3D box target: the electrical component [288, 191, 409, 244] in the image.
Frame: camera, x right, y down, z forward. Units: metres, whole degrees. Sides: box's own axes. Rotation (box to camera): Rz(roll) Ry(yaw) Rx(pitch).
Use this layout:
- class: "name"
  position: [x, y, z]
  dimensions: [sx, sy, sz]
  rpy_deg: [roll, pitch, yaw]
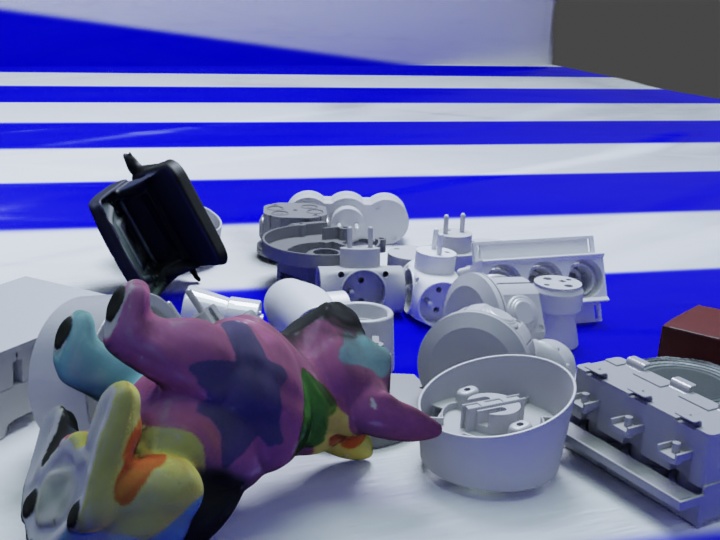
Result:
- class: "electrical component"
  position: [-0.014, -0.055, 1.199]
  dimensions: [0.138, 0.052, 0.073]
  rpy_deg: [1, 17, -3]

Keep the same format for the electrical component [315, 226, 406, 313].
- class: "electrical component"
  position: [0.000, 0.000, 0.973]
  dimensions: [0.077, 0.079, 0.044]
  rpy_deg: [-1, 6, -9]

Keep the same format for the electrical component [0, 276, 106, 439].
- class: "electrical component"
  position: [-0.262, 0.064, 0.757]
  dimensions: [0.105, 0.060, 0.186]
  rpy_deg: [11, 19, 26]

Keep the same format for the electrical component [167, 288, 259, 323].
- class: "electrical component"
  position: [-0.108, 0.049, 0.760]
  dimensions: [0.066, 0.076, 0.047]
  rpy_deg: [-31, 6, 20]

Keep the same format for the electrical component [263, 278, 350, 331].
- class: "electrical component"
  position: [-0.032, 0.038, 0.903]
  dimensions: [0.079, 0.044, 0.077]
  rpy_deg: [-5, 19, -22]

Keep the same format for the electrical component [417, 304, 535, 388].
- class: "electrical component"
  position: [0.085, 0.065, 0.771]
  dimensions: [0.080, 0.080, 0.051]
  rpy_deg: [8, 13, 18]

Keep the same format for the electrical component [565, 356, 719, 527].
- class: "electrical component"
  position: [0.189, 0.103, 0.684]
  dimensions: [0.079, 0.063, 0.121]
  rpy_deg: [-7, 19, -29]

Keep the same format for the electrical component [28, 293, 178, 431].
- class: "electrical component"
  position: [-0.166, 0.067, 0.689]
  dimensions: [0.060, 0.108, 0.108]
  rpy_deg: [3, 16, 24]

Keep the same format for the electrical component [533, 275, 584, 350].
- class: "electrical component"
  position: [0.166, 0.037, 0.915]
  dimensions: [0.045, 0.055, 0.045]
  rpy_deg: [2, 17, -1]

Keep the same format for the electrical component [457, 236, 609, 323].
- class: "electrical component"
  position: [0.155, 0.013, 0.975]
  dimensions: [0.121, 0.078, 0.063]
  rpy_deg: [-4, -4, -20]

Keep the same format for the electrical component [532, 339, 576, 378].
- class: "electrical component"
  position: [0.143, 0.073, 0.813]
  dimensions: [0.048, 0.048, 0.062]
  rpy_deg: [12, 12, 30]

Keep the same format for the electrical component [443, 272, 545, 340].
- class: "electrical component"
  position: [0.104, 0.042, 0.851]
  dimensions: [0.051, 0.080, 0.080]
  rpy_deg: [-1, 16, -29]

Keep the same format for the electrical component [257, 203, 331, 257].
- class: "electrical component"
  position: [-0.069, -0.040, 1.143]
  dimensions: [0.080, 0.051, 0.080]
  rpy_deg: [2, 17, -1]

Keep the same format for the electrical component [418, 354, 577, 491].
- class: "electrical component"
  position: [0.086, 0.097, 0.688]
  dimensions: [0.099, 0.064, 0.099]
  rpy_deg: [2, 17, -1]

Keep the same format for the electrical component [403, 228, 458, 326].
- class: "electrical component"
  position: [0.066, 0.003, 0.972]
  dimensions: [0.044, 0.079, 0.077]
  rpy_deg: [3, 16, -11]

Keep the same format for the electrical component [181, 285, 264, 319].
- class: "electrical component"
  position: [-0.113, 0.039, 0.897]
  dimensions: [0.065, 0.044, 0.044]
  rpy_deg: [8, 17, 1]

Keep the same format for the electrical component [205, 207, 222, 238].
- class: "electrical component"
  position: [-0.192, -0.040, 1.104]
  dimensions: [0.099, 0.064, 0.099]
  rpy_deg: [2, 17, -1]

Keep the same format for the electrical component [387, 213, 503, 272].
- class: "electrical component"
  position: [0.091, -0.020, 1.059]
  dimensions: [0.138, 0.073, 0.052]
  rpy_deg: [-6, 19, -26]

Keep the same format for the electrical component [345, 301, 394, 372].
- class: "electrical component"
  position: [0.001, 0.054, 0.847]
  dimensions: [0.055, 0.047, 0.055]
  rpy_deg: [2, 17, -1]
